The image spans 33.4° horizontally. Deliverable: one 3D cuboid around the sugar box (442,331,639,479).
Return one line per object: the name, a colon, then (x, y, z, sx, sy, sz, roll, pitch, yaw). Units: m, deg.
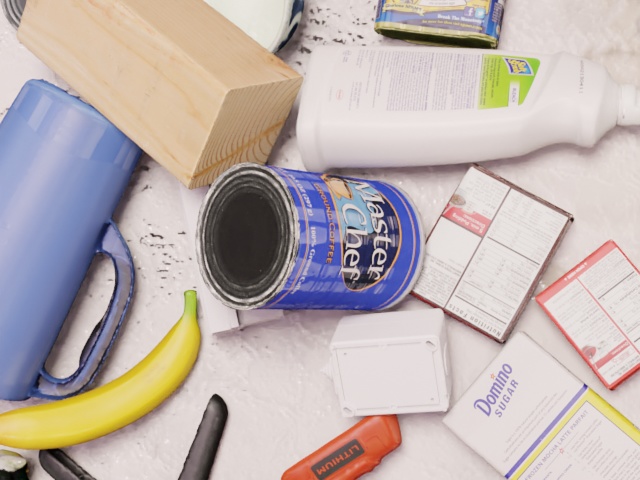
sugar box: (0.187, 0.158, 0.790, 0.176, 0.048, 0.093, 42, 96, 16)

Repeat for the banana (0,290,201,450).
banana: (-0.168, 0.119, 0.852, 0.197, 0.037, 0.069, -34, 101, -17)

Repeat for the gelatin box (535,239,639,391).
gelatin box: (0.217, 0.056, 0.795, 0.073, 0.030, 0.089, -40, 75, 9)

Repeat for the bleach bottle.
bleach bottle: (0.114, -0.097, 0.803, 0.251, 0.068, 0.102, 3, 59, 12)

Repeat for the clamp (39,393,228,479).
clamp: (-0.122, 0.235, 0.863, 0.164, 0.036, 0.210, -24, 81, 8)

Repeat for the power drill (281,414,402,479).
power drill: (0.071, 0.223, 0.807, 0.184, 0.057, 0.188, -33, 79, 6)

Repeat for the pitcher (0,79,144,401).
pitcher: (-0.232, 0.003, 0.863, 0.145, 0.149, 0.243, 28, 90, 39)

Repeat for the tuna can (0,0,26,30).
tuna can: (-0.228, -0.211, 0.915, 0.086, 0.033, 0.086, -1, 87, 14)

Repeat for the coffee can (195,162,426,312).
coffee can: (-0.005, 0.001, 0.779, 0.103, 0.140, 0.103, -4, 84, 43)

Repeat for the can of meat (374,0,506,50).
can of meat: (0.096, -0.196, 0.826, 0.102, 0.057, 0.084, 10, 91, 14)

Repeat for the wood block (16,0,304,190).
wood block: (-0.127, -0.139, 0.821, 0.206, 0.090, 0.090, 40, 122, 22)

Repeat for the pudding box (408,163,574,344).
pudding box: (0.128, 0.010, 0.816, 0.090, 0.039, 0.113, 30, 95, 13)
